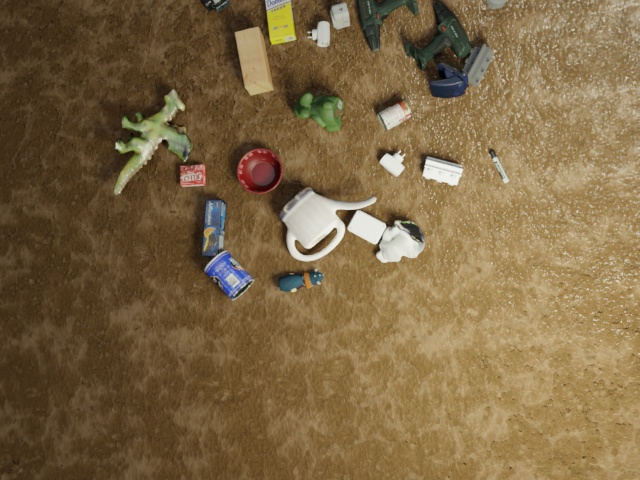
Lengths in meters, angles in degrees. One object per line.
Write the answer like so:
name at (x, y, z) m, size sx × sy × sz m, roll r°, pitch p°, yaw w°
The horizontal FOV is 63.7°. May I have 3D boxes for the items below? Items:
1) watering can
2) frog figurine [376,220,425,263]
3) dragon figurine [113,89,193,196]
watering can at (0.005, -0.087, 1.730) m, size 0.345 × 0.104 × 0.225 m, roll -43°, pitch 81°, yaw 13°
frog figurine at (0.267, 0.016, 1.720) m, size 0.137 × 0.125 × 0.156 m, roll 32°, pitch 124°, yaw 0°
dragon figurine at (-0.581, -0.340, 1.837) m, size 0.243 × 0.122 × 0.412 m, roll 9°, pitch 85°, yaw -1°
